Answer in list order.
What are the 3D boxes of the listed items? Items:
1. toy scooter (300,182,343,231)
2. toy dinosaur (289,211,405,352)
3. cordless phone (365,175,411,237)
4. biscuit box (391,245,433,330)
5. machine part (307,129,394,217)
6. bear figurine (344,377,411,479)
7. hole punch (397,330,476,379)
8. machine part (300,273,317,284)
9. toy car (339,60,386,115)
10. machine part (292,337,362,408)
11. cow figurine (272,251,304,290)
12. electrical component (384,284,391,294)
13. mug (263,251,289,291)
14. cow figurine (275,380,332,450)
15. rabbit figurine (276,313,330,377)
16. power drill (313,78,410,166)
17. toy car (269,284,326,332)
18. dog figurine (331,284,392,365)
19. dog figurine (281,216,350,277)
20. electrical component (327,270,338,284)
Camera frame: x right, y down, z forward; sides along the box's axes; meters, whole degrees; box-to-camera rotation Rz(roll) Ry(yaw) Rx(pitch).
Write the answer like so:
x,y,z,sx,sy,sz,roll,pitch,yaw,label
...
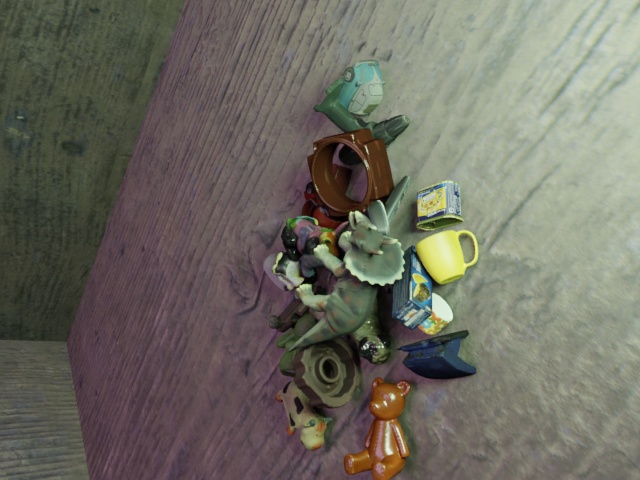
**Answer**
x,y,z,sx,sy,sz,roll,pitch,yaw,label
-0.006,-0.065,1.489,0.184,0.075,0.135,51,126,45,toy scooter
0.058,0.120,1.169,0.192,0.131,0.404,35,117,40,toy dinosaur
0.158,-0.059,1.270,0.089,0.146,0.184,27,66,16,cordless phone
0.194,0.094,1.124,0.063,0.059,0.203,-49,14,32,biscuit box
0.072,-0.164,1.330,0.202,0.087,0.200,-2,107,44,machine part
0.132,0.400,1.157,0.120,0.132,0.195,-2,85,44,bear figurine
0.237,0.236,1.076,0.142,0.116,0.092,-23,72,48,hole punch
-0.045,0.067,1.538,0.084,0.039,0.139,-35,53,36,machine part
0.108,-0.381,1.401,0.103,0.109,0.161,55,135,22,toy car
0.016,0.311,1.287,0.056,0.179,0.179,-32,57,48,machine part
-0.059,0.045,1.460,0.167,0.098,0.068,-55,13,-26,cow figurine
0.167,0.078,1.273,0.063,0.021,0.094,39,113,50,electrical component
-0.112,0.106,1.585,0.107,0.081,0.109,52,146,38,mug
-0.038,0.452,1.401,0.127,0.085,0.195,-59,41,34,cow figurine
-0.040,0.283,1.444,0.159,0.121,0.170,-25,44,55,rabbit figurine
0.095,-0.305,1.354,0.086,0.207,0.232,-50,6,-40,power drill
-0.061,0.192,1.485,0.202,0.089,0.053,-48,47,33,toy car
0.119,0.177,1.267,0.191,0.121,0.172,37,115,35,dog figurine
-0.003,-0.004,1.334,0.191,0.108,0.219,54,156,7,dog figurine
0.060,0.095,1.387,0.102,0.045,0.078,51,122,45,electrical component
